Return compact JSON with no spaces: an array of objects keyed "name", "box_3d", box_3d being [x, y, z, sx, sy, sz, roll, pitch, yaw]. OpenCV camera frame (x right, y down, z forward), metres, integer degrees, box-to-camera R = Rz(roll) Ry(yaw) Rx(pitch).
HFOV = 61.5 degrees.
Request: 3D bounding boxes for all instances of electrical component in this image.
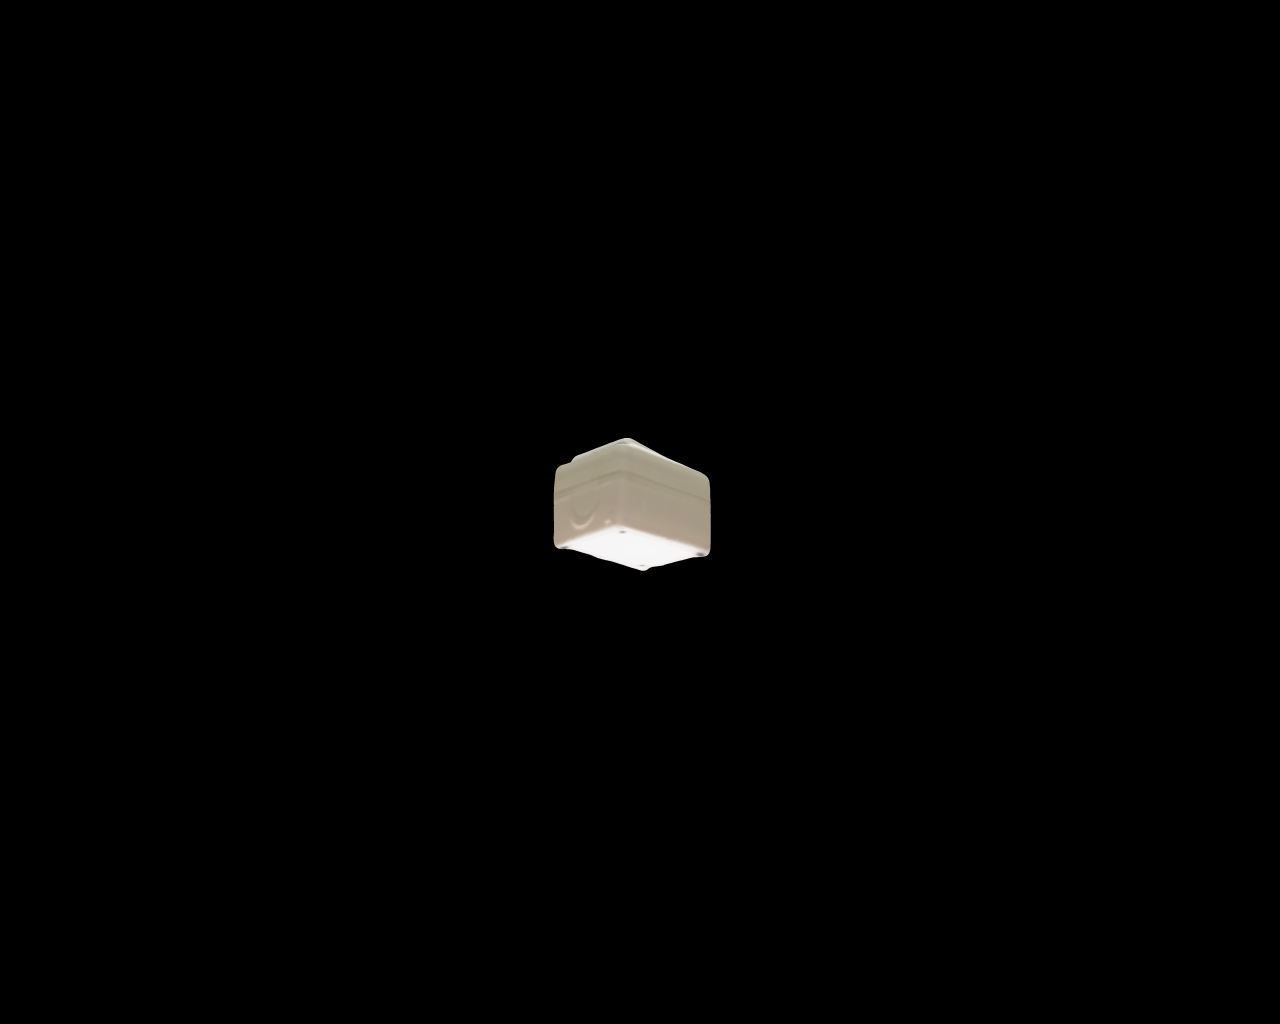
[{"name":"electrical component","box_3d":[0.001,-0.003,0.650,0.061,0.061,0.096,-18,-26,41]}]
